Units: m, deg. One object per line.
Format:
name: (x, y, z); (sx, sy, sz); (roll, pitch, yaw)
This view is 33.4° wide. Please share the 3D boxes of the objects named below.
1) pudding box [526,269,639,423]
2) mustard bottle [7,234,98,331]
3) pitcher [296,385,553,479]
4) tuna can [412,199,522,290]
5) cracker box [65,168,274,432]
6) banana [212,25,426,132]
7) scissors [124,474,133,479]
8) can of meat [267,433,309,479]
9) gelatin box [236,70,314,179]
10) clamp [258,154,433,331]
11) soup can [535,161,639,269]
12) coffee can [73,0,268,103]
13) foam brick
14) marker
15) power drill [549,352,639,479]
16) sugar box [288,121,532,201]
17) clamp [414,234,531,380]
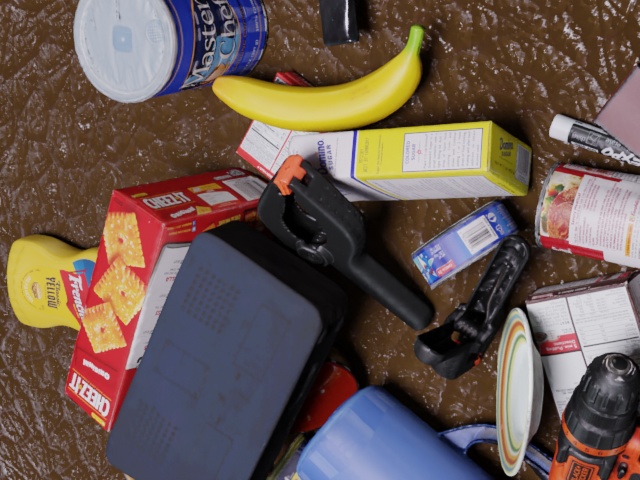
pudding box: (0.221, 0.087, 0.842); (0.090, 0.039, 0.113); (-14, 99, 34)
mustard bottle: (-0.231, 0.053, 1.090); (0.192, 0.058, 0.096); (8, 106, 28)
pitcher: (0.106, 0.231, 0.906); (0.243, 0.149, 0.145); (41, 135, 16)
tuna can: (0.116, 0.003, 0.851); (0.086, 0.086, 0.034); (-36, 83, 33)
cracker box: (-0.132, 0.047, 0.965); (0.072, 0.163, 0.214); (33, 119, 26)
banana: (0.005, -0.122, 0.878); (0.198, 0.037, 0.069); (-10, 101, 26)
scissors: (-0.123, 0.271, 1.115); (0.202, 0.016, 0.096); (26, 116, 22)
can of meat: (-0.011, 0.246, 0.997); (0.084, 0.057, 0.102); (33, 82, 16)
gelatin box: (-0.022, -0.093, 0.938); (0.073, 0.030, 0.089); (38, 116, 16)
clamp: (-0.006, 0.001, 0.892); (0.165, 0.036, 0.210); (11, 151, 32)
soup can: (0.220, -0.017, 0.794); (0.102, 0.068, 0.068); (14, 111, 26)
coffee can: (-0.124, -0.177, 0.908); (0.103, 0.140, 0.103); (9, 109, 28)
foam brick: (0.237, -0.094, 0.755); (0.051, 0.078, 0.053); (41, 122, 12)
marker: (0.232, -0.067, 0.801); (0.121, 0.020, 0.020); (23, 115, 23)
power drill: (0.267, 0.166, 0.783); (0.188, 0.057, 0.184); (21, 145, 17)
sugar box: (0.070, -0.060, 0.853); (0.176, 0.093, 0.048); (2, 81, 31)
clamp: (0.111, 0.074, 0.838); (0.039, 0.120, 0.171); (43, 159, 22)
